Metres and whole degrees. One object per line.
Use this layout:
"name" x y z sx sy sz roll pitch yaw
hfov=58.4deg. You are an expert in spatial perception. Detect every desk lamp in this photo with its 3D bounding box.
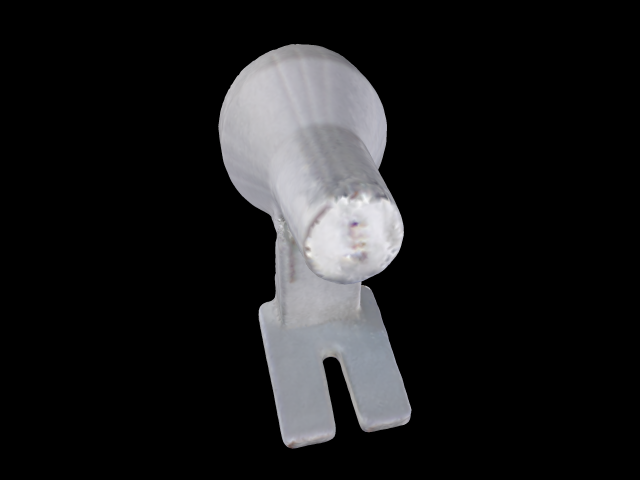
"desk lamp" 0.004 0.001 0.400 0.118 0.214 0.203 -11 50 -9
